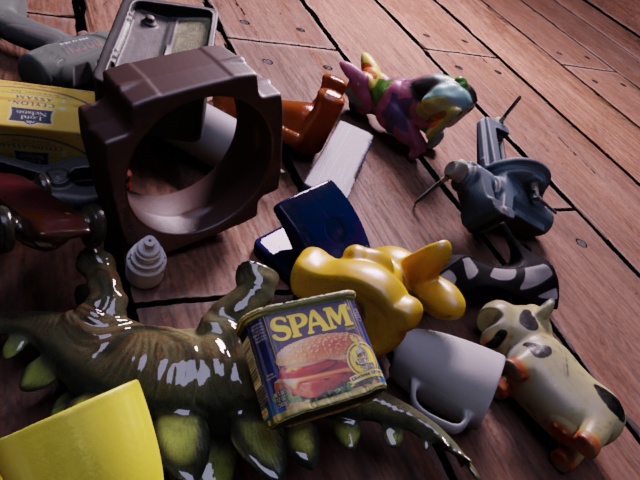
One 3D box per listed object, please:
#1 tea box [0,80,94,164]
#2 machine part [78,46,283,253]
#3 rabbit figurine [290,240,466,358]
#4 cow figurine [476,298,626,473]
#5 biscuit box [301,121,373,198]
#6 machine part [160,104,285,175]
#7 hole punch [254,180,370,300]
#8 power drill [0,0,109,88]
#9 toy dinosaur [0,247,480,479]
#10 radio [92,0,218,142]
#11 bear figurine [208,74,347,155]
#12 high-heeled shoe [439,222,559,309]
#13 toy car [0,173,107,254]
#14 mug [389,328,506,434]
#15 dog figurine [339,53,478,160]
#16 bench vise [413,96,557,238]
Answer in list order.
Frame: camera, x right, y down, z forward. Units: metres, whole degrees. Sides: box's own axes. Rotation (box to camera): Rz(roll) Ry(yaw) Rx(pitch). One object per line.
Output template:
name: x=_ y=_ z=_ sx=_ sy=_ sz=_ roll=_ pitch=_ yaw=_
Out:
tea box: x=-0.351 y=-0.139 z=0.660 sx=0.169 sy=0.068 sz=0.098 roll=1 pitch=44 yaw=-24
machine part: x=-0.145 y=-0.097 z=0.591 sx=0.201 sy=0.201 sz=0.087 roll=-24 pitch=53 yaw=-28
rabbit figurine: x=0.067 y=0.044 z=0.579 sx=0.173 sy=0.162 sz=0.121 roll=-30 pitch=104 yaw=-65
cow figurine: x=0.256 y=0.144 z=0.611 sx=0.127 sy=0.085 sz=0.195 roll=-18 pitch=52 yaw=-30
biscuit box: x=0.025 y=-0.100 z=0.792 sx=0.063 sy=0.059 sz=0.203 roll=23 pitch=41 yaw=2
machine part: x=-0.158 y=-0.147 z=0.748 sx=0.243 sy=0.079 sz=0.079 roll=30 pitch=41 yaw=8
hole punch: x=-0.001 y=-0.002 z=0.654 sx=0.116 sy=0.092 sz=0.142 roll=42 pitch=40 yaw=16
power drill: x=-0.400 y=-0.310 z=0.827 sx=0.207 sy=0.086 sz=0.232 roll=32 pitch=43 yaw=0
toy dinosaur: x=-0.094 y=0.121 z=0.471 sx=0.472 sy=0.105 sz=0.199 roll=7 pitch=50 yaw=-5
radio: x=-0.208 y=-0.230 z=0.701 sx=0.131 sy=0.073 sz=0.230 roll=6 pitch=46 yaw=-12
bear figurine: x=-0.071 y=-0.212 z=0.823 sx=0.196 sy=0.131 sz=0.120 roll=25 pitch=31 yaw=-6
high-heeled shoe: x=0.207 y=0.077 z=0.698 sx=0.249 sy=0.086 sz=0.145 roll=-29 pitch=93 yaw=-22
toy car: x=-0.271 y=-0.025 z=0.492 sx=0.202 sy=0.053 sz=0.089 roll=23 pitch=17 yaw=40
mug: x=0.124 y=0.146 z=0.561 sx=0.107 sy=0.080 sz=0.109 roll=23 pitch=45 yaw=19
dog figurine: x=0.139 y=-0.257 z=0.932 sx=0.219 sy=0.191 sz=0.108 roll=47 pitch=51 yaw=5
bench vise: x=0.276 y=-0.110 z=0.853 sx=0.223 sy=0.129 sz=0.240 roll=17 pitch=58 yaw=-18
